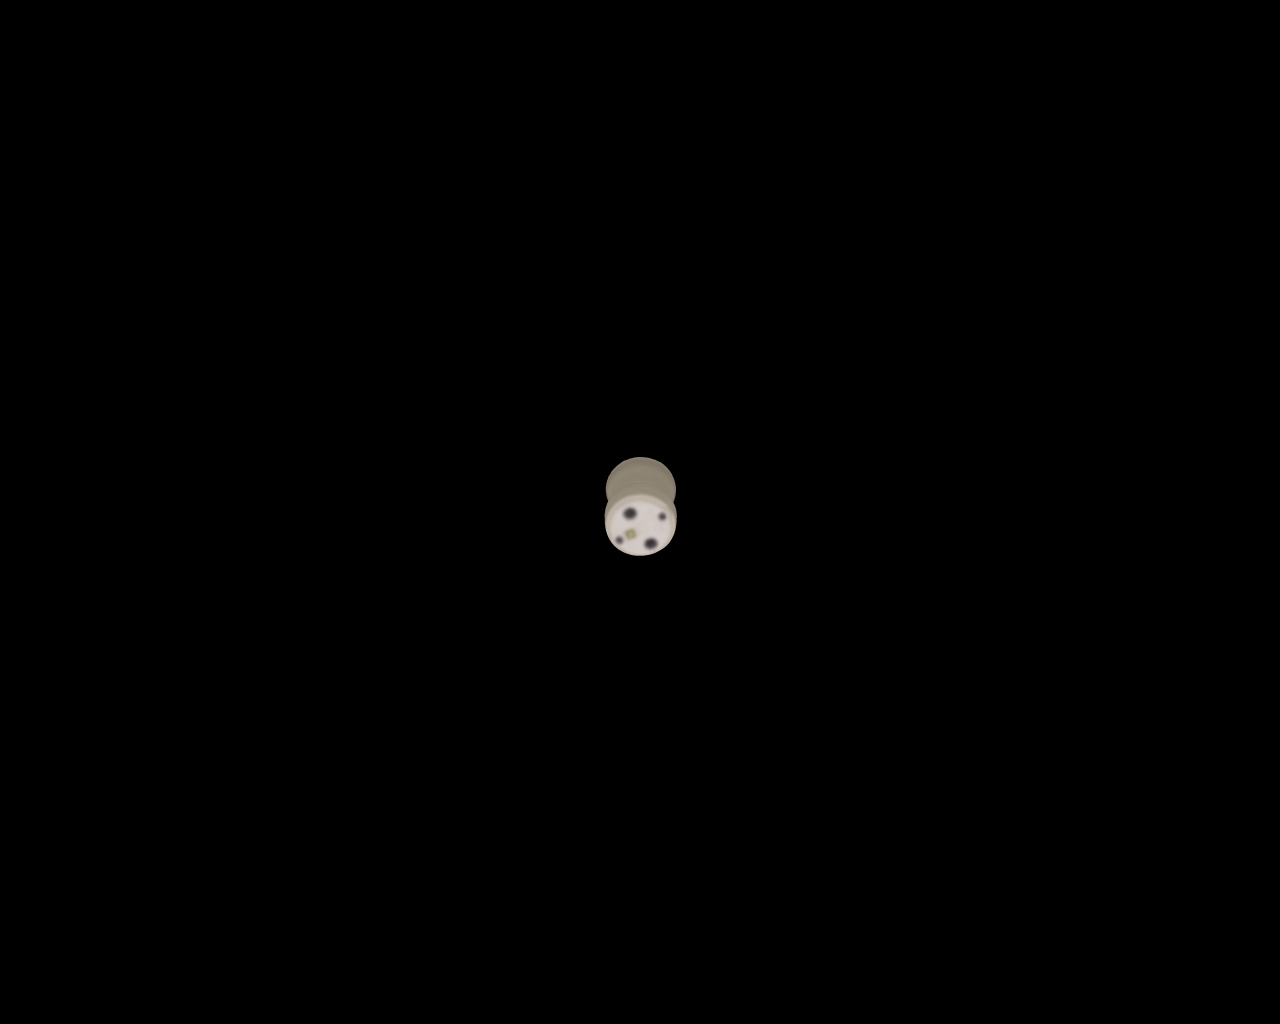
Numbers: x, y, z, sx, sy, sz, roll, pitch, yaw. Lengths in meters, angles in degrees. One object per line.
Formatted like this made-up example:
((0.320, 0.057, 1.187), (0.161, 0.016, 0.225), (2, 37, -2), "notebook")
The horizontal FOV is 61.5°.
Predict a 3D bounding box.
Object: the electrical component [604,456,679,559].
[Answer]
((0.001, -0.003, 0.650), (0.045, 0.044, 0.055), (0, 27, 0), "electrical component")
